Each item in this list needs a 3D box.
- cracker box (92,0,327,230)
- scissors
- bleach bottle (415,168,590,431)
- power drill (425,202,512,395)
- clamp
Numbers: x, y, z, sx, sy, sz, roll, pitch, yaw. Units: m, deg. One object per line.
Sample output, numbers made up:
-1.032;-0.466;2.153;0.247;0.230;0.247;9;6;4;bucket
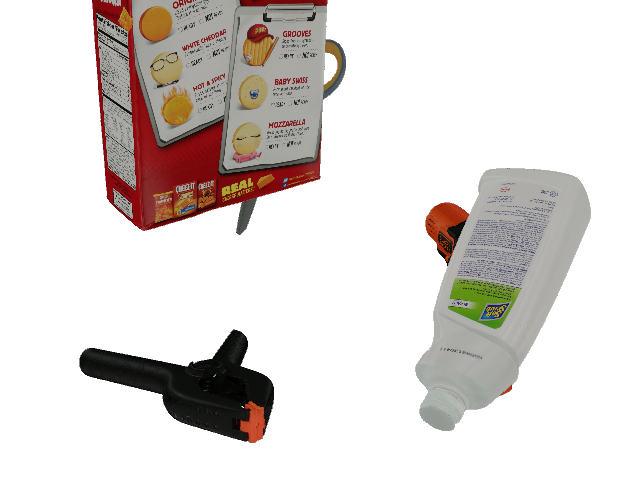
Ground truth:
-0.079;-0.132;0.779;0.163;0.214;0.072;-18;34;-32;cracker box
-0.027;-0.104;0.981;0.096;0.202;0.016;2;-3;9;scissors
0.136;0.046;0.869;0.103;0.068;0.250;5;47;35;bleach bottle
0.167;0.069;1.122;0.057;0.188;0.184;-9;25;-14;power drill
-0.094;0.121;0.931;0.164;0.036;0.210;-8;17;-36;clamp
